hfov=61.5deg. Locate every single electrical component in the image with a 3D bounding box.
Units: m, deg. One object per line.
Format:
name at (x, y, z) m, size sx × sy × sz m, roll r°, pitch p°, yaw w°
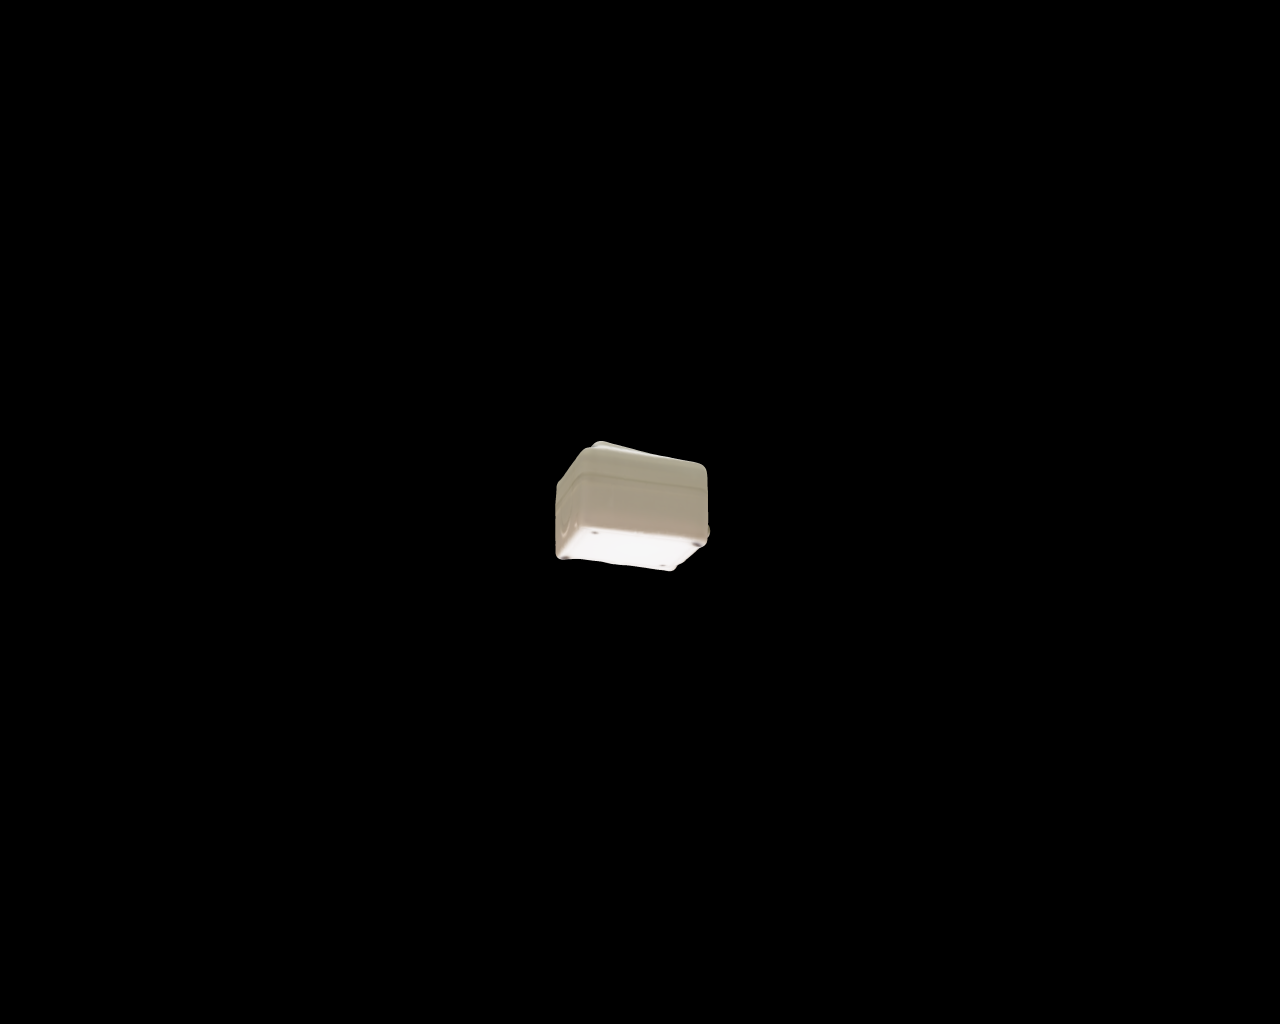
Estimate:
electrical component at (0.001, -0.003, 0.650) m, size 0.096 × 0.061 × 0.061 m, roll 8°, pitch -24°, yaw -18°
